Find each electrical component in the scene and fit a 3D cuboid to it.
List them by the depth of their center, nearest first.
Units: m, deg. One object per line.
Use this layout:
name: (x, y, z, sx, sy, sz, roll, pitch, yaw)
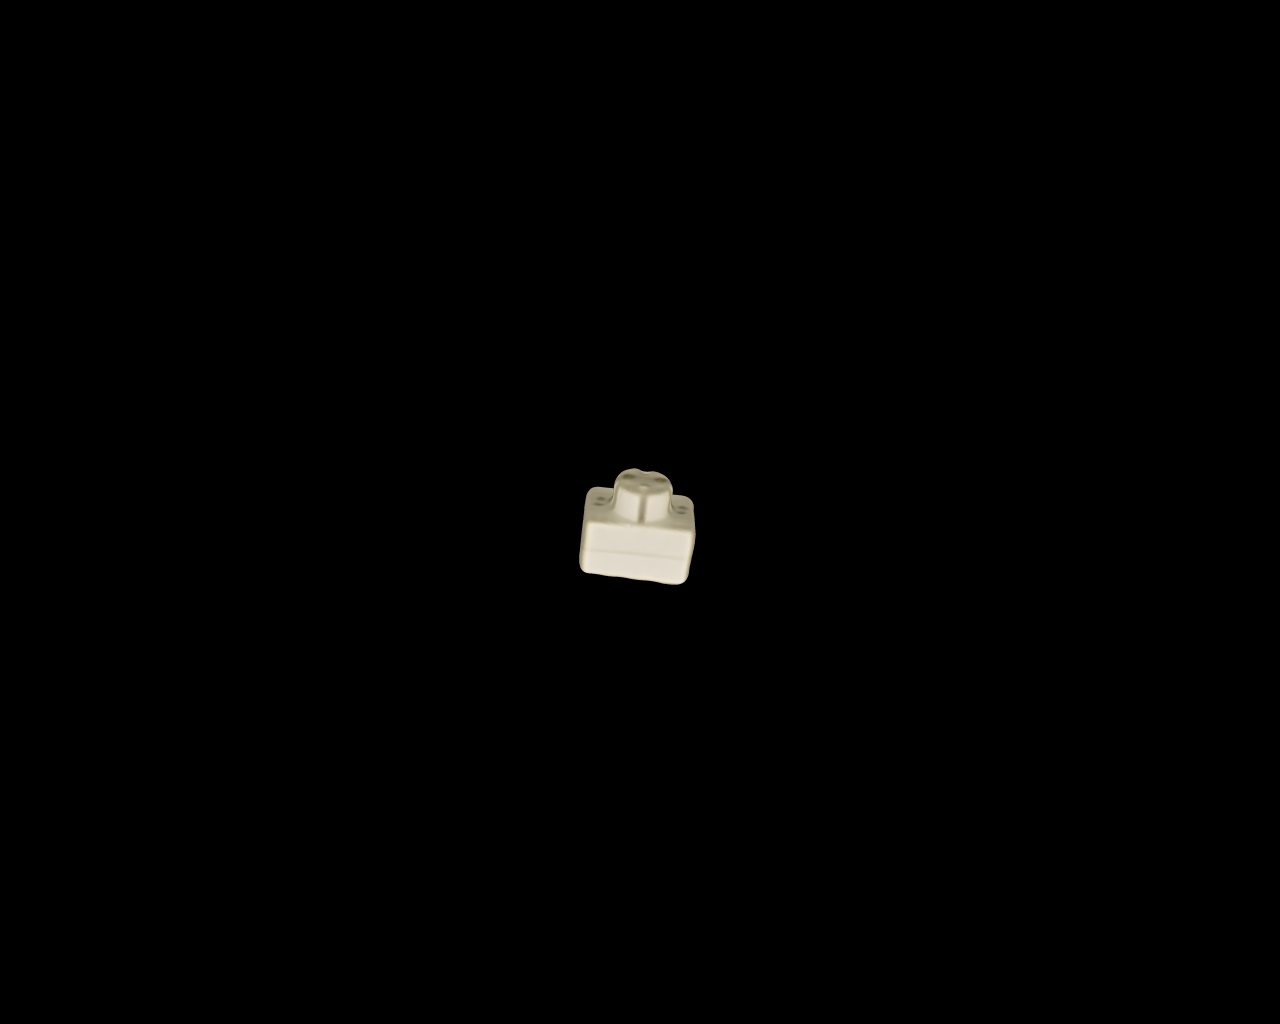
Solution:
electrical component: (0.001, -0.003, 0.650, 0.066, 0.076, 0.047, 6, 27, -3)
